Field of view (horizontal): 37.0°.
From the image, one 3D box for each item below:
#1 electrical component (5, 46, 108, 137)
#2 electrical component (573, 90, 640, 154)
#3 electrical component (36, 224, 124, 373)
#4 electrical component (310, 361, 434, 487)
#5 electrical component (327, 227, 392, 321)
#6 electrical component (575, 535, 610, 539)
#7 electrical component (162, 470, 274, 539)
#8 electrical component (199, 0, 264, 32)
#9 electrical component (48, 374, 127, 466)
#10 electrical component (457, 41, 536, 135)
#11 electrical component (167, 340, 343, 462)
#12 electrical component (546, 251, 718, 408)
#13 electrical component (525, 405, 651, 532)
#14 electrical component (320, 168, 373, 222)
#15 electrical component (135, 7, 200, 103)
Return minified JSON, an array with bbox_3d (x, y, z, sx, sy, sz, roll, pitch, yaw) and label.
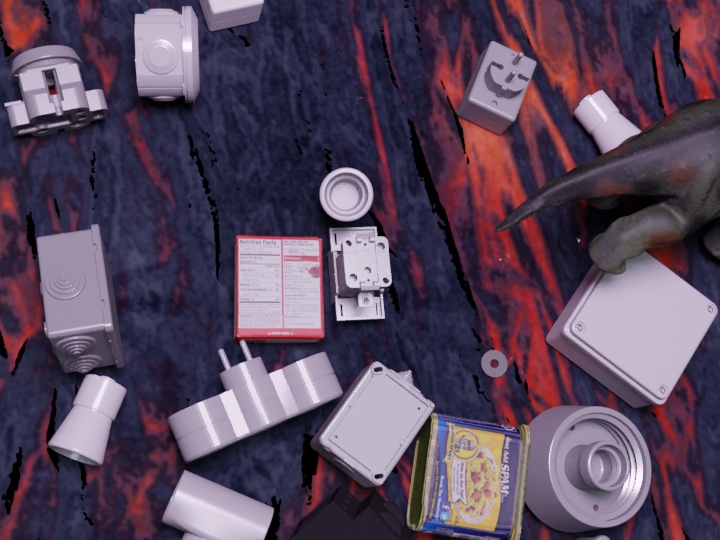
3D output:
[{"bbox_3d":[-0.254,-0.148,0.886,0.078,0.058,0.057,-14,83,-16],"label":"electrical component"},{"bbox_3d":[0.230,-0.134,1.001,0.044,0.044,0.065,-34,81,-18],"label":"electrical component"},{"bbox_3d":[-0.216,0.025,0.830,0.048,0.099,0.099,-9,67,-10],"label":"electrical component"},{"bbox_3d":[0.012,0.122,0.877,0.062,0.061,0.096,37,72,-2],"label":"electrical component"},{"bbox_3d":[0.000,0.000,0.904,0.042,0.064,0.081,-2,77,-14],"label":"electrical component"},{"bbox_3d":[0.174,0.289,0.876,0.109,0.056,0.108,-25,83,-17],"label":"electrical component"},{"bbox_3d":[-0.118,0.207,0.836,0.077,0.044,0.079,25,73,-6],"label":"electrical component"},{"bbox_3d":[-0.115,-0.257,0.934,0.047,0.076,0.065,-16,81,-16],"label":"electrical component"},{"bbox_3d":[-0.210,0.115,0.841,0.044,0.044,0.065,22,68,-7],"label":"electrical component"},{"bbox_3d":[0.129,-0.170,0.967,0.047,0.076,0.065,24,73,-6],"label":"electrical component"},{"bbox_3d":[-0.090,0.094,0.866,0.138,0.052,0.073,-22,82,-17],"label":"electrical component"},{"bbox_3d":[0.240,0.048,0.949,0.109,0.056,0.108,37,72,-2],"label":"electrical component"},{"bbox_3d":[0.192,0.165,0.900,0.108,0.060,0.108,5,76,-20],"label":"electrical component"},{"bbox_3d":[-0.013,-0.063,0.915,0.044,0.065,0.044,0,92,-3],"label":"electrical component"},{"bbox_3d":[-0.161,-0.181,0.904,0.051,0.080,0.080,-2,77,-8],"label":"electrical component"}]
